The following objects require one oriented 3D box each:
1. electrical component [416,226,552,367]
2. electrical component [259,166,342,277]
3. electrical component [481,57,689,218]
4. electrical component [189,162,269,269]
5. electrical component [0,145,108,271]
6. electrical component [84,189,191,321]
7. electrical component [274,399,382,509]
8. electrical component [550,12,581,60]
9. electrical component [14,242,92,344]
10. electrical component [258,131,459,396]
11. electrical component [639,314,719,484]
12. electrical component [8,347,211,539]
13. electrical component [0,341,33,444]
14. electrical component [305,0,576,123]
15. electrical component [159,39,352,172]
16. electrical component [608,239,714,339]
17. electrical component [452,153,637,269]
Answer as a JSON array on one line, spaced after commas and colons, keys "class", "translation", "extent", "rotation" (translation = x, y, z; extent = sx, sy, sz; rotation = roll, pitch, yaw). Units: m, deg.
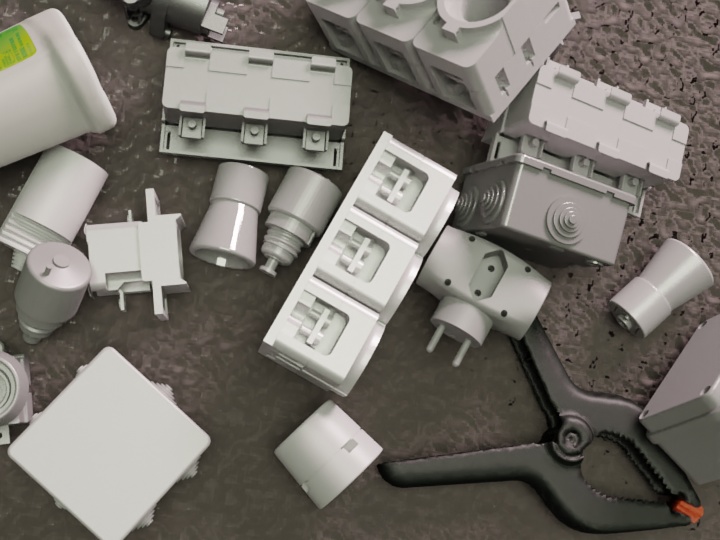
[{"class": "electrical component", "translation": [0.071, 0.023, 0.692], "extent": [0.077, 0.043, 0.079], "rotation": [29, 77, 4]}, {"class": "electrical component", "translation": [-0.043, -0.032, 0.714], "extent": [0.040, 0.040, 0.078], "rotation": [28, 79, -3]}, {"class": "electrical component", "translation": [0.153, -0.092, 0.723], "extent": [0.121, 0.063, 0.078], "rotation": [18, 79, -19]}, {"class": "electrical component", "translation": [-0.083, -0.038, 0.710], "extent": [0.044, 0.044, 0.065], "rotation": [14, 75, -5]}, {"class": "electrical component", "translation": [-0.201, -0.036, 0.692], "extent": [0.043, 0.043, 0.081], "rotation": [26, 79, -3]}, {"class": "electrical component", "translation": [-0.144, -0.008, 0.696], "extent": [0.064, 0.042, 0.081], "rotation": [-5, 81, -7]}, {"class": "electrical component", "translation": [-0.021, 0.116, 0.688], "extent": [0.055, 0.055, 0.047], "rotation": [-42, 85, -11]}, {"class": "electrical component", "translation": [0.107, -0.174, 0.756], "extent": [0.081, 0.042, 0.063], "rotation": [-14, 80, -10]}, {"class": "electrical component", "translation": [-0.196, 0.018, 0.672], "extent": [0.040, 0.078, 0.040], "rotation": [19, 40, -17]}, {"class": "electrical component", "translation": [0.000, 0.000, 0.689], "extent": [0.062, 0.089, 0.150], "rotation": [30, 79, -2]}, {"class": "electrical component", "translation": [0.244, 0.076, 0.701], "extent": [0.057, 0.078, 0.113], "rotation": [46, 56, -2]}, {"class": "electrical component", "translation": [-0.154, 0.110, 0.673], "extent": [0.100, 0.048, 0.099], "rotation": [42, 79, 0]}, {"class": "electrical component", "translation": [-0.227, 0.075, 0.665], "extent": [0.048, 0.055, 0.066], "rotation": [-6, 82, -8]}, {"class": "electrical component", "translation": [0.048, -0.171, 0.697], "extent": [0.150, 0.061, 0.089], "rotation": [32, 76, 36]}, {"class": "electrical component", "translation": [-0.068, -0.113, 0.711], "extent": [0.121, 0.063, 0.078], "rotation": [5, 81, -7]}, {"class": "electrical component", "translation": [0.204, 0.015, 0.740], "extent": [0.065, 0.044, 0.044], "rotation": [-41, 88, -7]}, {"class": "electrical component", "translation": [0.117, -0.035, 0.705], "extent": [0.100, 0.100, 0.048], "rotation": [18, 84, -17]}]
